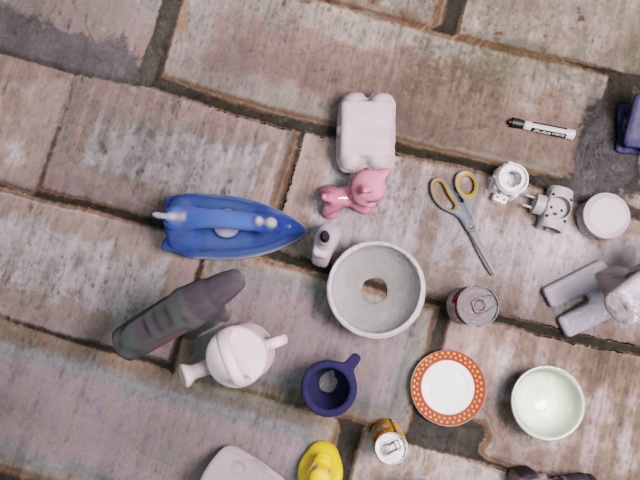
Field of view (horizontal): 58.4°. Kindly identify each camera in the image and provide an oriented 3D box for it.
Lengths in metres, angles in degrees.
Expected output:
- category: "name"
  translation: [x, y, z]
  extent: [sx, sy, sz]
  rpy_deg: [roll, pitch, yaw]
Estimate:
- category: "camera"
  translation: [0.393, 0.444, 0.933]
  extent: [0.137, 0.101, 0.143]
  rpy_deg: [-11, 83, 0]

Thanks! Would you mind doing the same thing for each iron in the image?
- category: "iron"
  translation: [-0.151, -0.029, 0.977]
  extent: [0.258, 0.141, 0.119]
  rpy_deg: [1, 84, 1]

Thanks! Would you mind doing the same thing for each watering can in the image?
- category: "watering can"
  translation: [-0.139, 0.192, 0.925]
  extent: [0.173, 0.194, 0.101]
  rpy_deg: [-42, 84, -3]

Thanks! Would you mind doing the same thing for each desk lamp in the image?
- category: "desk lamp"
  translation: [0.501, 0.079, 0.915]
  extent: [0.203, 0.213, 0.118]
  rpy_deg: [-27, 83, -2]

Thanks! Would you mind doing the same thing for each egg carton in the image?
- category: "egg carton"
  translation: [0.082, -0.191, 1.026]
  extent: [0.107, 0.069, 0.150]
  rpy_deg: [1, 84, 1]

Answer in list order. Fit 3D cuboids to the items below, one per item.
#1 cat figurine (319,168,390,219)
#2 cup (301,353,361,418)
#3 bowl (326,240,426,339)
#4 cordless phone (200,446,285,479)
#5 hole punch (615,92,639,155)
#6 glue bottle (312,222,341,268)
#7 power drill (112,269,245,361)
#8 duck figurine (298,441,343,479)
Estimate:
- category: "cat figurine"
  translation: [0.060, -0.083, 0.990]
  extent: [0.128, 0.118, 0.067]
  rpy_deg: [-11, 83, 0]
- category: "cup"
  translation: [0.024, 0.235, 0.967]
  extent: [0.091, 0.095, 0.118]
  rpy_deg: [41, 86, 5]
- category: "bowl"
  translation: [0.095, 0.086, 0.992]
  extent: [0.167, 0.075, 0.167]
  rpy_deg: [0, 84, 1]
- category: "cordless phone"
  translation: [-0.127, 0.412, 0.905]
  extent: [0.147, 0.185, 0.094]
  rpy_deg: [30, 85, 5]
- category: "hole punch"
  translation: [0.589, -0.202, 1.006]
  extent: [0.108, 0.091, 0.101]
  rpy_deg: [5, 84, 2]
- category: "glue bottle"
  translation: [0.009, 0.003, 0.954]
  extent: [0.037, 0.173, 0.078]
  rpy_deg: [18, 84, 4]
- category: "power drill"
  translation: [-0.210, 0.116, 0.928]
  extent: [0.229, 0.208, 0.075]
  rpy_deg: [-30, 83, -2]
- category: "duck figurine"
  translation: [0.000, 0.397, 0.954]
  extent: [0.077, 0.086, 0.105]
  rpy_deg: [11, 84, 3]
